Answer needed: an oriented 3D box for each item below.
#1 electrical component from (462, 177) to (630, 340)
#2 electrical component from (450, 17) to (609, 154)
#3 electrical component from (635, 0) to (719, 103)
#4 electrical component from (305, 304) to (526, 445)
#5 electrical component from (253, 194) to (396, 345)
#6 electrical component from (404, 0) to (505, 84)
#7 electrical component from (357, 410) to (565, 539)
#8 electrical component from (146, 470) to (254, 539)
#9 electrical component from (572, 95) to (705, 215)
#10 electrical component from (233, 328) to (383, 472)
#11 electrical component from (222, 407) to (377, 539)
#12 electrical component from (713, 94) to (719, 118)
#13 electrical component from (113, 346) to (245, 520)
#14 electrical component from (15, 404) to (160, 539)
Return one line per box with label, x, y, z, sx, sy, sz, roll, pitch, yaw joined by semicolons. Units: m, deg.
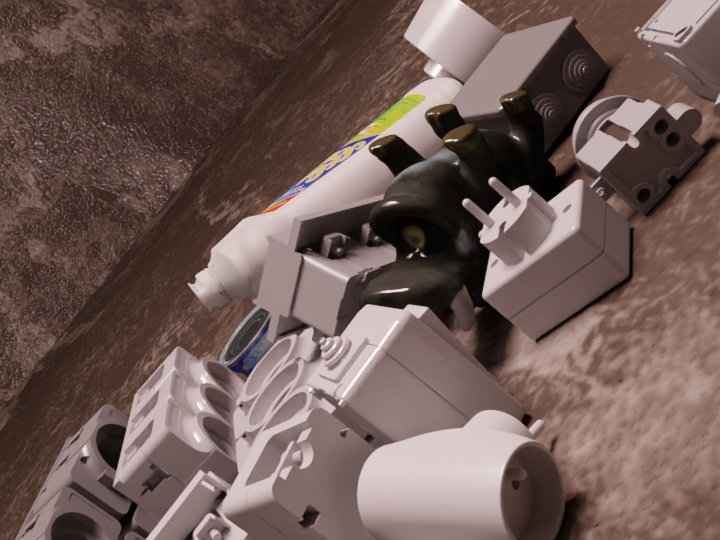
electrical component;0.087;-0.016;0.544;0.066;0.077;0.047;-40;19;34
electrical component;0.115;-0.123;0.753;0.099;0.048;0.100;-52;21;-14
electrical component;0.197;-0.129;0.526;0.096;0.061;0.061;-48;15;9
electrical component;0.023;0.055;0.519;0.061;0.096;0.062;-53;15;-10
electrical component;0.000;0.000;0.664;0.121;0.063;0.078;-19;-50;-54
electrical component;0.085;-0.174;0.868;0.060;0.108;0.108;-53;14;13
electrical component;0.051;0.086;0.458;0.077;0.043;0.079;-11;18;44
electrical component;-0.095;0.185;0.607;0.121;0.079;0.063;-52;37;-6
electrical component;0.141;-0.064;0.564;0.066;0.048;0.055;-48;23;8
electrical component;-0.028;0.092;0.643;0.089;0.062;0.150;-49;15;5
electrical component;-0.011;0.113;0.495;0.056;0.089;0.050;-31;24;50
electrical component;0.195;-0.094;0.459;0.057;0.058;0.078;-60;18;-23
electrical component;-0.112;0.121;0.760;0.061;0.089;0.150;-48;15;8
electrical component;-0.174;0.187;0.750;0.060;0.105;0.186;-44;17;23
